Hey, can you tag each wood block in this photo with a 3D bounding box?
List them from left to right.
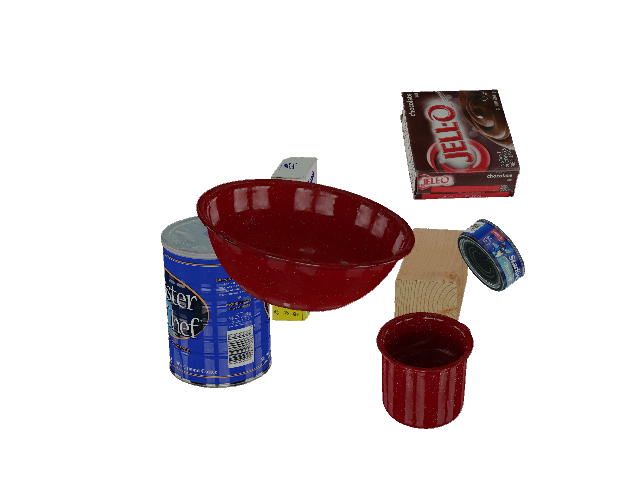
[{"bbox_3d":[0.172,0.060,1.626,0.091,0.090,0.206,4,23,11],"label":"wood block"}]

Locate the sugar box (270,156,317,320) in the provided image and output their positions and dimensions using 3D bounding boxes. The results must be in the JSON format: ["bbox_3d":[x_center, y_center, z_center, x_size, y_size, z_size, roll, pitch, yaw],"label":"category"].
[{"bbox_3d":[-0.030,-0.003,1.253,0.048,0.176,0.093,1,19,9],"label":"sugar box"}]

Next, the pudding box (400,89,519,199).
[{"bbox_3d":[0.121,-0.086,0.948,0.090,0.039,0.113,-1,44,-4],"label":"pudding box"}]

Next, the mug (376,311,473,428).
[{"bbox_3d":[0.109,0.125,1.056,0.093,0.081,0.117,24,41,34],"label":"mug"}]

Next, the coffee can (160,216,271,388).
[{"bbox_3d":[-0.099,0.057,1.037,0.103,0.140,0.103,0,21,0],"label":"coffee can"}]

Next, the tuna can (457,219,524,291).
[{"bbox_3d":[0.203,0.018,1.280,0.033,0.086,0.086,-36,10,-14],"label":"tuna can"}]

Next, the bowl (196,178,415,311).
[{"bbox_3d":[-0.014,0.008,0.788,0.162,0.055,0.162,9,22,-4],"label":"bowl"}]
